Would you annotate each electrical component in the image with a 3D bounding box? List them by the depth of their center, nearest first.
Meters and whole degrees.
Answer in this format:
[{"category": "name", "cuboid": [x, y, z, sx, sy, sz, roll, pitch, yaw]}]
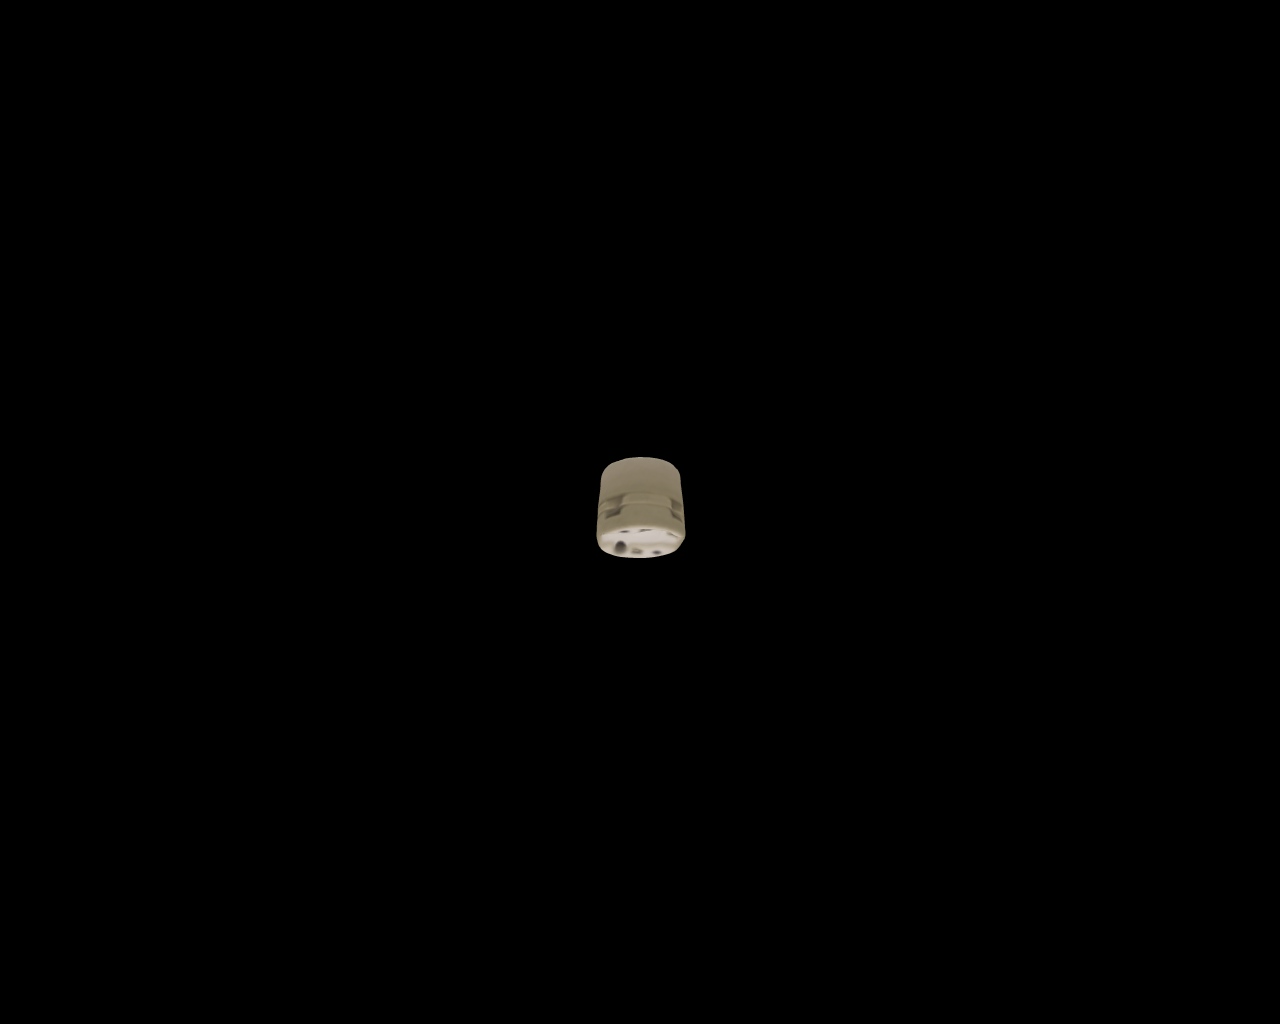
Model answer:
[{"category": "electrical component", "cuboid": [0.001, -0.003, 0.650, 0.055, 0.047, 0.055, 0, -23, 0]}]
